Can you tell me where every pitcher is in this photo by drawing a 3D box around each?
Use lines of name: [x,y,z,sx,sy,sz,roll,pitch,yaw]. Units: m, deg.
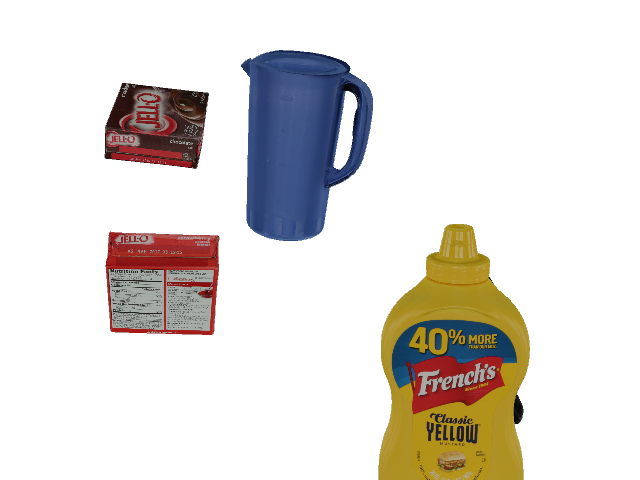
pitcher: [-0.028,-0.125,1.428,0.144,0.243,0.149,-4,24,-22]

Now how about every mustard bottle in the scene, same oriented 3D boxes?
mustard bottle: [0.088,0.084,0.699,0.096,0.192,0.058,2,13,7]

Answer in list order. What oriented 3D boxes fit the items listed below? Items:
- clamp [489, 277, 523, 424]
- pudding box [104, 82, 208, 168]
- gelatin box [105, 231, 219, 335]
clamp: [0.128,0.099,0.975,0.120,0.171,0.039,-13,2,-40]
pudding box: [-0.159,-0.114,1.047,0.090,0.039,0.113,7,28,-5]
gelatin box: [-0.107,0.030,0.725,0.073,0.030,0.089,2,-36,-7]
